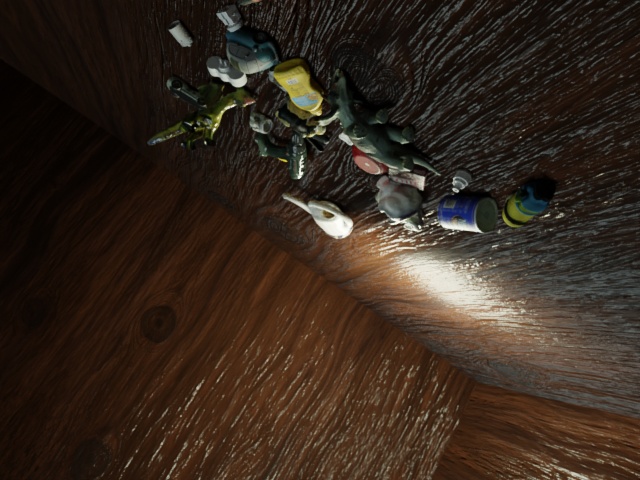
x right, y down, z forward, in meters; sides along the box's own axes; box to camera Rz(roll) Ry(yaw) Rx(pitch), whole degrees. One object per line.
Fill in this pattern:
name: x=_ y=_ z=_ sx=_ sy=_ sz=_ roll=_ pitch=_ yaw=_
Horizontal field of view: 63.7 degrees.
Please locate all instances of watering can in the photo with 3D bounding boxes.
watering can: x=0.007 y=-0.112 z=2.235 sx=0.350 sy=0.105 sz=0.220 roll=22 pitch=-18 yaw=34

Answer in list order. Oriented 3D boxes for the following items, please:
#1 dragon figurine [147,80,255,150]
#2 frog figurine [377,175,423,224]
dragon figurine: x=-0.410 y=-0.444 z=1.775 sx=0.409 sy=0.248 sz=0.120 roll=-1 pitch=-33 yaw=26
frog figurine: x=0.249 y=-0.140 z=1.661 sx=0.136 sy=0.159 sz=0.124 roll=-26 pitch=1 yaw=20
